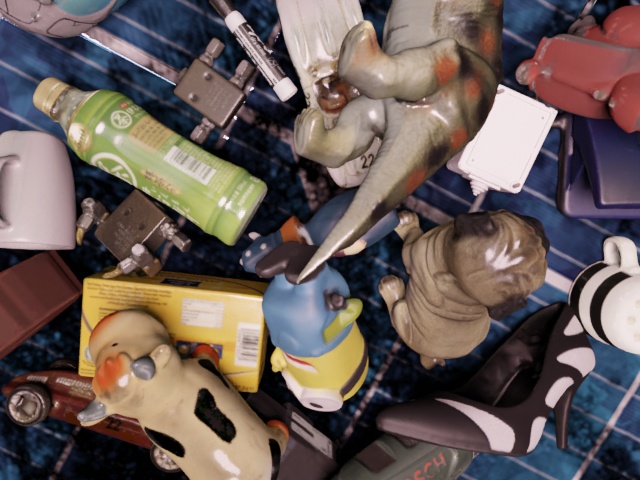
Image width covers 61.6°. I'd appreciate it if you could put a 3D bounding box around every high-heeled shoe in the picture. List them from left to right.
[{"bbox_3d":[0.157,0.111,0.478,0.248,0.086,0.145,15,71,-30],"label":"high-heeled shoe"}]

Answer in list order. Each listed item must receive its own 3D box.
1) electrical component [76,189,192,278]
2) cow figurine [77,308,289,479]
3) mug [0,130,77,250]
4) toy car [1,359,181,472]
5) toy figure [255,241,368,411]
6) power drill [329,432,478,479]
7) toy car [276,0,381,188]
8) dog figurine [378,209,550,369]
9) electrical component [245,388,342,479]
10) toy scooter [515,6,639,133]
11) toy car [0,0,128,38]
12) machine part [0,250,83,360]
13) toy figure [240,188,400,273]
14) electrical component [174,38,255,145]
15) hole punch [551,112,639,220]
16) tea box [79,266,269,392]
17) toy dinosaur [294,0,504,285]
[{"bbox_3d":[-0.180,-0.006,0.506,0.078,0.045,0.102,-45,66,-2],"label":"electrical component"},{"bbox_3d":[-0.110,0.137,0.431,0.085,0.127,0.195,-40,96,2],"label":"cow figurine"},{"bbox_3d":[-0.273,-0.047,0.490,0.081,0.109,0.107,-2,82,5],"label":"mug"},{"bbox_3d":[-0.200,0.162,0.522,0.202,0.089,0.053,20,97,-1],"label":"toy car"},{"bbox_3d":[-0.001,0.081,0.487,0.089,0.082,0.179,-25,126,-19],"label":"toy figure"},{"bbox_3d":[0.115,0.263,0.523,0.232,0.086,0.207,-15,111,-27],"label":"power drill"},{"bbox_3d":[0.016,-0.149,0.500,0.074,0.056,0.201,-17,97,2],"label":"toy car"},{"bbox_3d":[0.120,0.054,0.459,0.121,0.190,0.172,-8,99,1],"label":"dog figurine"},{"bbox_3d":[-0.034,0.200,0.534,0.119,0.075,0.047,37,95,-9],"label":"electrical component"},{"bbox_3d":[0.246,-0.153,0.465,0.135,0.184,0.075,16,136,18],"label":"toy scooter"},{"bbox_3d":[-0.242,-0.233,0.467,0.162,0.109,0.102,25,114,5],"label":"toy car"},{"bbox_3d":[-0.293,0.082,0.470,0.179,0.179,0.056,-38,99,4],"label":"machine part"},{"bbox_3d":[-0.001,-0.001,0.513,0.154,0.064,0.057,-25,112,11],"label":"toy figure"},{"bbox_3d":[-0.107,-0.141,0.517,0.063,0.021,0.094,35,96,-4],"label":"electrical component"},{"bbox_3d":[0.291,-0.075,0.497,0.142,0.092,0.115,0,93,3],"label":"hole punch"},{"bbox_3d":[-0.136,0.084,0.522,0.170,0.068,0.098,8,97,0],"label":"tea box"},{"bbox_3d":[0.094,-0.154,0.438,0.192,0.131,0.404,11,93,-20],"label":"toy dinosaur"}]
